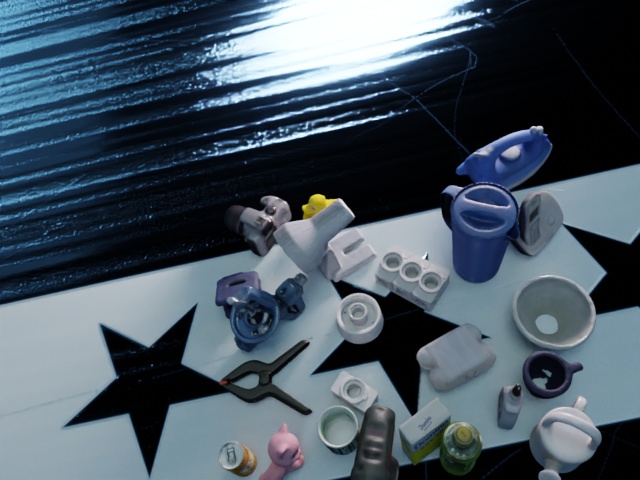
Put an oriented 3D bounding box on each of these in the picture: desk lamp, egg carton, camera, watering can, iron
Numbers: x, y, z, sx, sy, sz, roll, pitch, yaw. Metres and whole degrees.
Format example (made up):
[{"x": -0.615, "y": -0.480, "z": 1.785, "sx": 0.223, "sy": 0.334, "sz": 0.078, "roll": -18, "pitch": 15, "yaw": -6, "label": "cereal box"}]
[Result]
[{"x": 0.012, "y": 0.005, "z": 1.305, "sx": 0.203, "sy": 0.214, "sz": 0.117, "roll": -31, "pitch": 60, "yaw": -9, "label": "desk lamp"}, {"x": 0.286, "y": 0.247, "z": 1.203, "sx": 0.150, "sy": 0.069, "sz": 0.107, "roll": -29, "pitch": 60, "yaw": -7, "label": "egg carton"}, {"x": -0.165, "y": -0.055, "z": 1.436, "sx": 0.136, "sy": 0.101, "sz": 0.143, "roll": 25, "pitch": 67, "yaw": 22, "label": "camera"}, {"x": 0.446, "y": 0.363, "z": 1.035, "sx": 0.100, "sy": 0.194, "sz": 0.173, "roll": 5, "pitch": 61, "yaw": 13, "label": "watering can"}, {"x": 0.467, "y": -0.215, "z": 1.397, "sx": 0.258, "sy": 0.142, "sz": 0.118, "roll": -28, "pitch": 59, "yaw": -7, "label": "iron"}]

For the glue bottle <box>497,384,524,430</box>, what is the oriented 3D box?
[{"x": 0.366, "y": 0.307, "z": 1.093, "sx": 0.037, "sy": 0.173, "sz": 0.078, "roll": 7, "pitch": 62, "yaw": 14, "label": "glue bottle"}]

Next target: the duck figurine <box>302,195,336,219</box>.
[{"x": 0.002, "y": -0.082, "z": 1.432, "sx": 0.104, "sy": 0.086, "sz": 0.077, "roll": -21, "pitch": 59, "yaw": -3, "label": "duck figurine"}]

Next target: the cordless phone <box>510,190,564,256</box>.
[{"x": 0.488, "y": -0.063, "z": 1.280, "sx": 0.094, "sy": 0.185, "sz": 0.148, "roll": 34, "pitch": 71, "yaw": 25, "label": "cordless phone"}]

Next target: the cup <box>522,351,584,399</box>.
[{"x": 0.458, "y": 0.275, "z": 1.142, "sx": 0.117, "sy": 0.095, "sz": 0.091, "roll": -15, "pitch": 59, "yaw": 1, "label": "cup"}]

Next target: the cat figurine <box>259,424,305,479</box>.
[{"x": -0.080, "y": 0.435, "z": 1.128, "sx": 0.067, "sy": 0.118, "sz": 0.128, "roll": 24, "pitch": 67, "yaw": 22, "label": "cat figurine"}]

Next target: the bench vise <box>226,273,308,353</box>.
[{"x": -0.127, "y": 0.131, "z": 1.253, "sx": 0.121, "sy": 0.220, "sz": 0.208, "roll": 24, "pitch": 67, "yaw": 22, "label": "bench vise"}]

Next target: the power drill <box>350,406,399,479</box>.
[{"x": 0.100, "y": 0.431, "z": 1.047, "sx": 0.075, "sy": 0.209, "sz": 0.229, "roll": 4, "pitch": 61, "yaw": 12, "label": "power drill"}]

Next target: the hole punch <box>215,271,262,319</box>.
[{"x": -0.192, "y": 0.120, "z": 1.345, "sx": 0.108, "sy": 0.091, "sz": 0.101, "roll": -14, "pitch": 59, "yaw": 1, "label": "hole punch"}]

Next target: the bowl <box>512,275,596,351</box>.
[{"x": 0.488, "y": 0.164, "z": 1.213, "sx": 0.167, "sy": 0.075, "sz": 0.167, "roll": -4, "pitch": 60, "yaw": 7, "label": "bowl"}]
